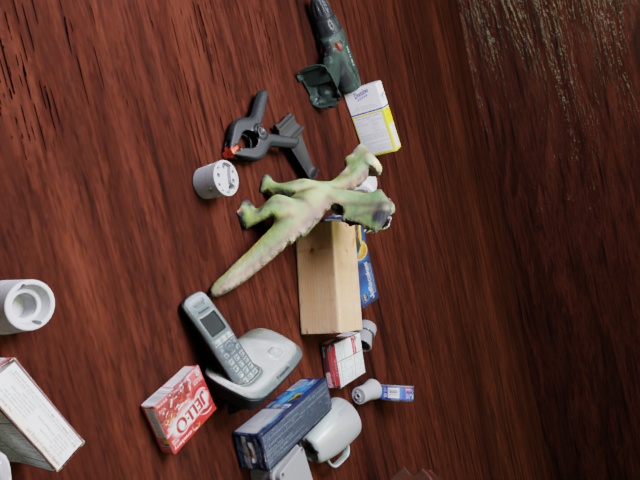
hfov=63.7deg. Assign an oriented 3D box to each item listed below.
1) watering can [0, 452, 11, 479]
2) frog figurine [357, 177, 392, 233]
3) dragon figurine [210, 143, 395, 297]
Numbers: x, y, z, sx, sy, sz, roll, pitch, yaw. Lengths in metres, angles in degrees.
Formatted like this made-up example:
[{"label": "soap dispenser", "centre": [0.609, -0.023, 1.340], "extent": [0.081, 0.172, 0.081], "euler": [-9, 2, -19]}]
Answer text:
[{"label": "watering can", "centre": [-0.277, 0.374, 0.416], "extent": [0.103, 0.344, 0.228], "euler": [-9, 17, 32]}, {"label": "frog figurine", "centre": [0.087, -0.097, 1.173], "extent": [0.122, 0.162, 0.135], "euler": [-37, -34, 6]}, {"label": "dragon figurine", "centre": [0.003, -0.044, 0.870], "extent": [0.242, 0.120, 0.420], "euler": [-6, 36, 26]}]
